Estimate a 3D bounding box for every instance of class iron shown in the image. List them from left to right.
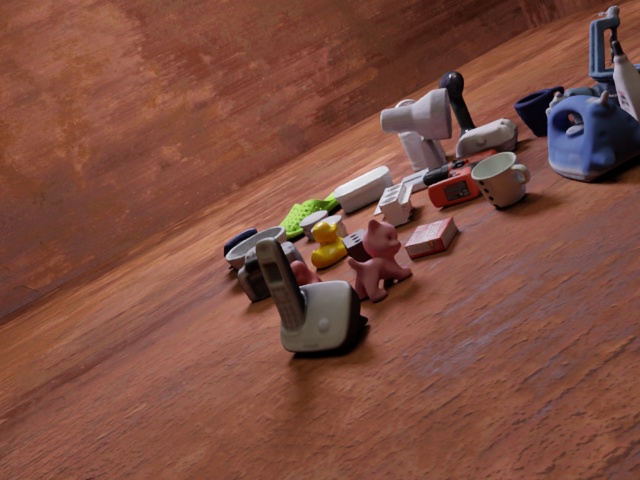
[{"bbox_3d":[0.464,-0.198,1.028,0.118,0.141,0.258,-28,15,-3],"label":"iron"}]

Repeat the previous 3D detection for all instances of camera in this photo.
[{"bbox_3d":[-0.104,0.049,1.261,0.143,0.101,0.137,-24,15,12],"label":"camera"}]

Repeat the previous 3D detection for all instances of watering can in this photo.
[{"bbox_3d":[0.274,-0.299,1.589,0.101,0.194,0.172,-36,18,-31],"label":"watering can"}]

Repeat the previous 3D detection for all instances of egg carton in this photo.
[{"bbox_3d":[0.408,-0.240,1.404,0.150,0.069,0.107,-18,18,32],"label":"egg carton"}]

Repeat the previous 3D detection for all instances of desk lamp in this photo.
[{"bbox_3d":[0.251,-0.245,1.411,0.202,0.214,0.118,-20,17,25],"label":"desk lamp"}]

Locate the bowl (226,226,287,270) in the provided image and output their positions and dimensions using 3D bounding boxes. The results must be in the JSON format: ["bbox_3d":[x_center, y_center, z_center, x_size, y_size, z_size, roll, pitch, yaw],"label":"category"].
[{"bbox_3d":[-0.145,0.035,1.427,0.167,0.075,0.167,-25,15,8],"label":"bowl"}]

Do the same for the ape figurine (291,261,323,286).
[{"bbox_3d":[-0.030,0.081,1.042,0.076,0.092,0.077,-38,18,-35],"label":"ape figurine"}]

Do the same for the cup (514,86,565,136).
[{"bbox_3d":[0.530,-0.303,1.356,0.117,0.095,0.091,-25,15,9],"label":"cup"}]

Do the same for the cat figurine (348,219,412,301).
[{"bbox_3d":[0.095,0.023,0.971,0.128,0.118,0.067,-37,18,-33],"label":"cat figurine"}]

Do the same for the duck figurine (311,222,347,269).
[{"bbox_3d":[0.011,0.004,1.239,0.077,0.086,0.105,-11,22,47],"label":"duck figurine"}]

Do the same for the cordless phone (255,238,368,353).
[{"bbox_3d":[-0.023,0.077,0.864,0.147,0.185,0.094,-14,20,40],"label":"cordless phone"}]

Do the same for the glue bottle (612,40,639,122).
[{"bbox_3d":[0.585,-0.296,1.086,0.037,0.173,0.078,-24,15,10],"label":"glue bottle"}]

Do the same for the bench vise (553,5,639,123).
[{"bbox_3d":[0.579,-0.346,1.170,0.207,0.220,0.121,-29,15,-5],"label":"bench vise"}]

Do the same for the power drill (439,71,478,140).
[{"bbox_3d":[0.399,-0.382,1.627,0.075,0.209,0.229,-25,15,8],"label":"power drill"}]

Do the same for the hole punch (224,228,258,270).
[{"bbox_3d":[-0.211,0.022,1.552,0.109,0.091,0.101,-33,16,-19],"label":"hole punch"}]
